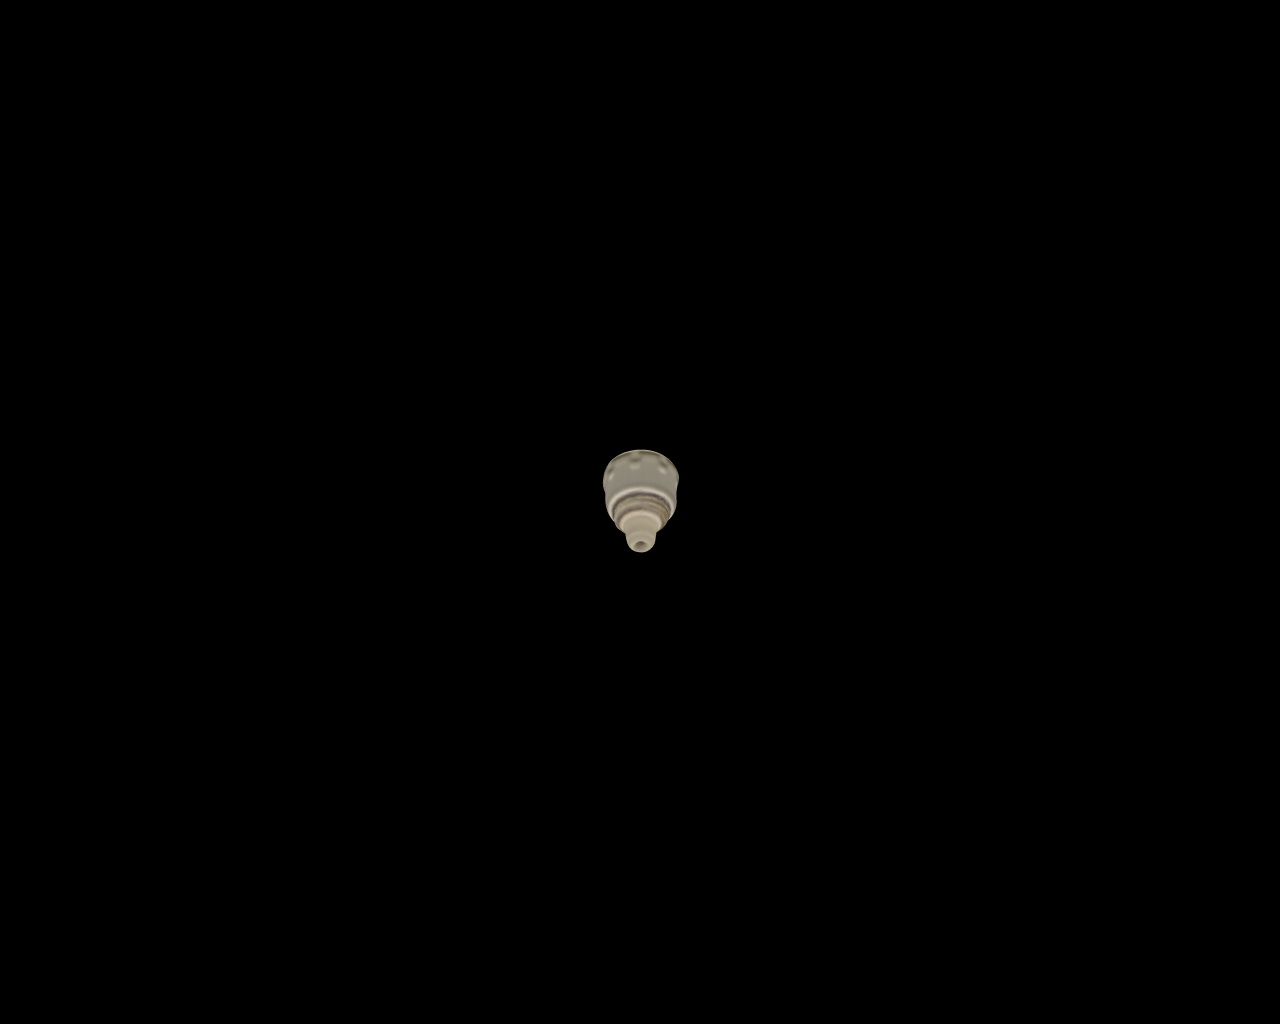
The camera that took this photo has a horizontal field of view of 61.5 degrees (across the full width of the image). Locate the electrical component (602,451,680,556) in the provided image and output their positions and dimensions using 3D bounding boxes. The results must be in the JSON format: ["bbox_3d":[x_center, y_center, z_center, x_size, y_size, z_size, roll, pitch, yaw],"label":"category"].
[{"bbox_3d":[0.001,-0.003,0.650,0.048,0.062,0.048,0,-40,0],"label":"electrical component"}]
